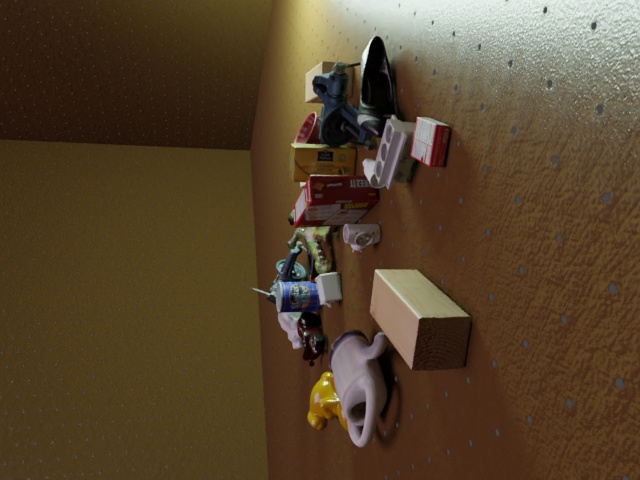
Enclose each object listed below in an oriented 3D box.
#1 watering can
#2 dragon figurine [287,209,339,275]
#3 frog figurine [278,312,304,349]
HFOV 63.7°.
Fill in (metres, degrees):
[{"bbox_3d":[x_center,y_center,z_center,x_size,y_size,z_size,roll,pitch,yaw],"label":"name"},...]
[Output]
[{"bbox_3d":[0.092,0.282,1.122,0.229,0.104,0.340,-111,24,-59],"label":"watering can"},{"bbox_3d":[0.005,-0.080,1.595,0.242,0.122,0.411,-1,86,58],"label":"dragon figurine"},{"bbox_3d":[-0.101,0.318,1.900,0.136,0.122,0.161,-13,64,56],"label":"frog figurine"}]
